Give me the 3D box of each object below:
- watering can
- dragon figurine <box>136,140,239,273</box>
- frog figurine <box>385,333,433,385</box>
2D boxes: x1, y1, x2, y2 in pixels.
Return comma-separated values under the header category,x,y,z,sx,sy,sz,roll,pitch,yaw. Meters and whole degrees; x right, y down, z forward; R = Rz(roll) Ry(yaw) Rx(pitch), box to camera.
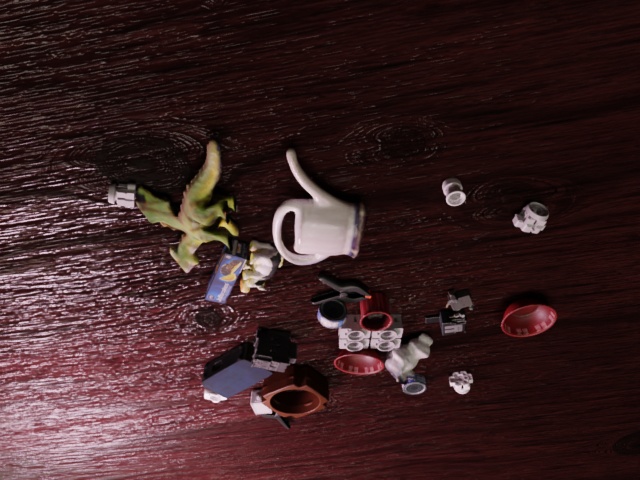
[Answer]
category,x,y,z,sx,sy,sz,roll,pitch,yaw
watering can,0.004,-0.061,1.211,0.224,0.106,0.339,3,133,-6
dragon figurine,-0.316,-0.073,1.198,0.243,0.125,0.400,4,132,5
frog figurine,0.280,0.359,1.635,0.137,0.124,0.158,12,103,-43
